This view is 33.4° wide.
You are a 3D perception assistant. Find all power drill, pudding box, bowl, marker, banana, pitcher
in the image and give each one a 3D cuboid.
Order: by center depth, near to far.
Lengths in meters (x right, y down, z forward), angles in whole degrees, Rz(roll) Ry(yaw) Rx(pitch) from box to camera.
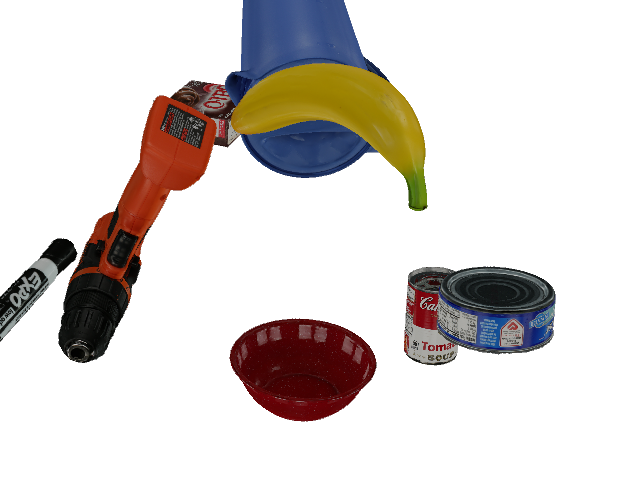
[{"bbox_3d":[-0.185,0.034,0.660,0.020,0.020,0.121,0,31,20],"label":"marker"},{"bbox_3d":[0.004,-0.081,0.687,0.037,0.070,0.198,17,8,-42],"label":"banana"},{"bbox_3d":[-0.154,-0.012,0.869,0.057,0.188,0.184,26,30,-16],"label":"power drill"},{"bbox_3d":[-0.010,-0.180,1.074,0.145,0.149,0.243,-19,40,9],"label":"pitcher"},{"bbox_3d":[-0.020,0.151,1.184,0.162,0.055,0.162,3,28,-2],"label":"bowl"},{"bbox_3d":[-0.130,-0.150,1.252,0.090,0.039,0.113,9,30,13],"label":"pudding box"}]

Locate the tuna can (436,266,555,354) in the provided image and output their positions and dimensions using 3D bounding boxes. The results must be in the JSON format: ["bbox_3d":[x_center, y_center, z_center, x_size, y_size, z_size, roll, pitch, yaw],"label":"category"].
[{"bbox_3d":[0.128,0.049,0.781,0.086,0.034,0.086,0,21,0],"label":"tuna can"}]

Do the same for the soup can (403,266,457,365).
[{"bbox_3d":[0.137,0.092,1.303,0.068,0.102,0.068,1,24,-1],"label":"soup can"}]
